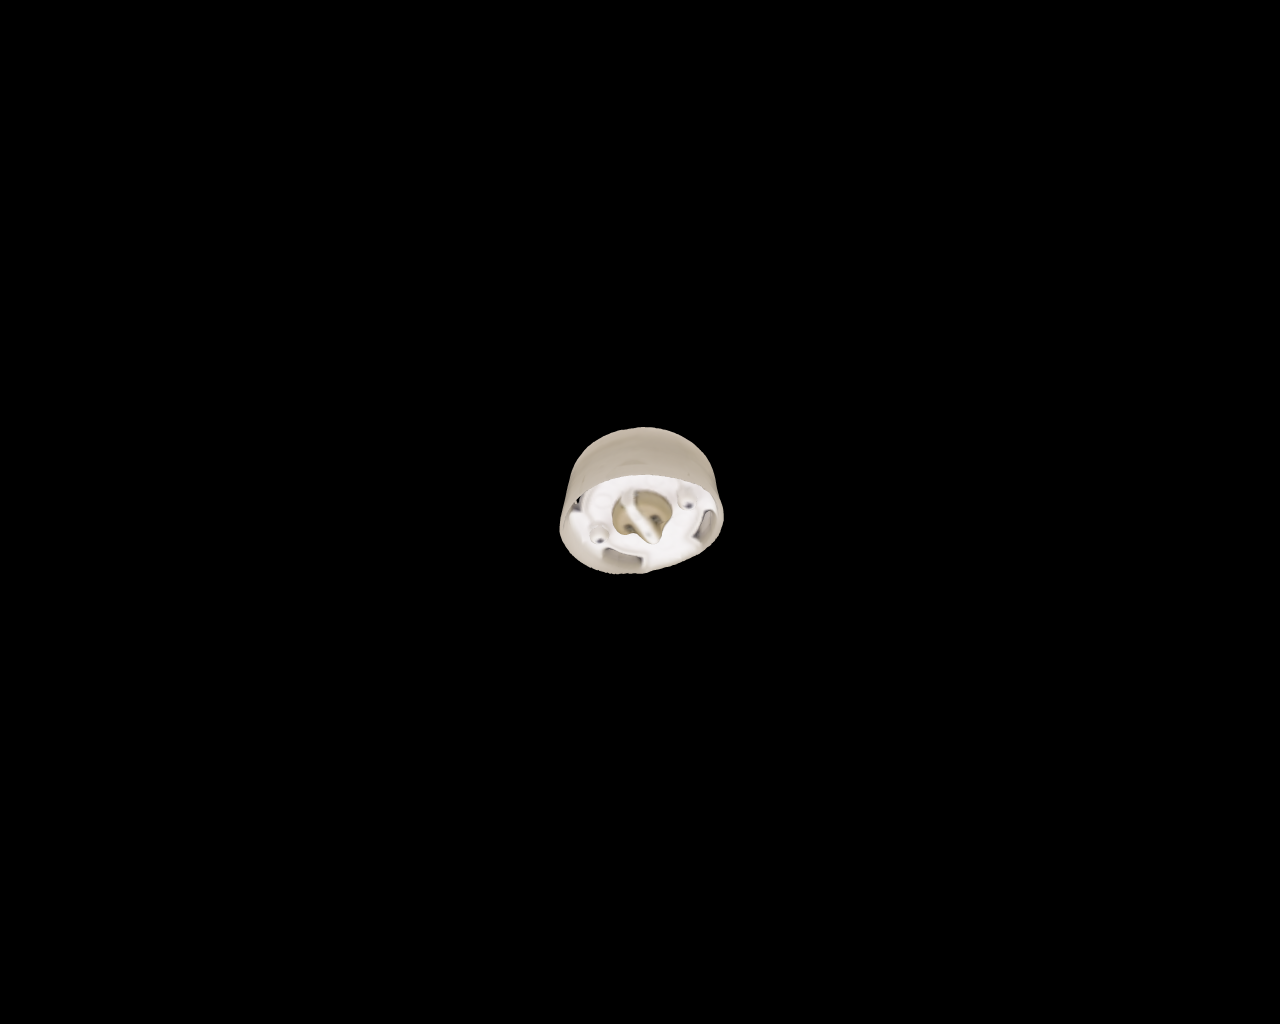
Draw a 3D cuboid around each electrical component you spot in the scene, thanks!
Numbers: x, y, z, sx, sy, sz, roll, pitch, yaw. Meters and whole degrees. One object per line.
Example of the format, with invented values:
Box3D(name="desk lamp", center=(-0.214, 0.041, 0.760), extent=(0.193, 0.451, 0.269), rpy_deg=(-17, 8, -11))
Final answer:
Box3D(name="electrical component", center=(0.001, -0.003, 0.650), extent=(0.099, 0.099, 0.064), rpy_deg=(0, 40, 0))
